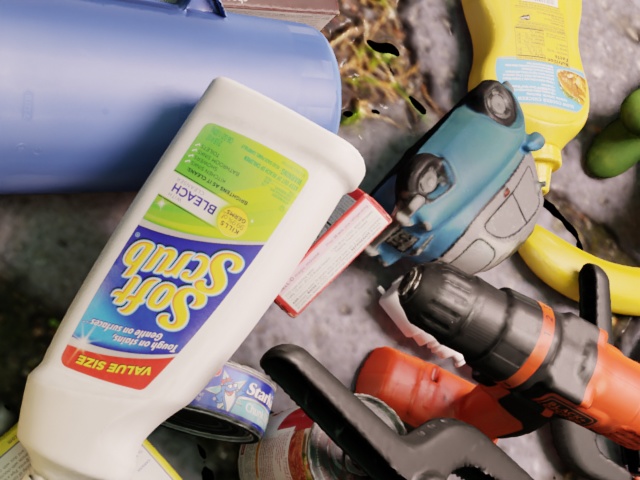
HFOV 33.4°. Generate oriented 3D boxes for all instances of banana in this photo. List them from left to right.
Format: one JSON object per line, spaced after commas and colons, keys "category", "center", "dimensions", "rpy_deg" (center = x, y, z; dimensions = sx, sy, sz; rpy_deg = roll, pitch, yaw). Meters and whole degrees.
{"category": "banana", "center": [0.226, 0.024, 0.822], "dimensions": [0.197, 0.037, 0.069], "rpy_deg": [19, 68, -17]}

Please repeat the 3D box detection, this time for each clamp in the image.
{"category": "clamp", "center": [0.048, 0.154, 0.579], "dimensions": [0.209, 0.036, 0.164], "rpy_deg": [18, 66, -39]}
{"category": "clamp", "center": [0.182, 0.115, 0.767], "dimensions": [0.120, 0.039, 0.171], "rpy_deg": [-23, 91, -8]}

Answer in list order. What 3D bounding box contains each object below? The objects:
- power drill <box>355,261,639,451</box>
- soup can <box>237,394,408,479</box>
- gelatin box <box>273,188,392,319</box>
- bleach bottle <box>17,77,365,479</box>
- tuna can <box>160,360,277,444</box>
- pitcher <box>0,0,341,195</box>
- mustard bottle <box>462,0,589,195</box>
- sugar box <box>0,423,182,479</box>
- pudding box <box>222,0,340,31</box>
{"category": "power drill", "center": [0.095, 0.084, 0.659], "dimensions": [0.184, 0.188, 0.057], "rpy_deg": [30, 65, -14]}
{"category": "soup can", "center": [0.000, 0.133, 0.646], "dimensions": [0.068, 0.102, 0.068], "rpy_deg": [8, 72, -27]}
{"category": "gelatin box", "center": [-0.005, 0.001, 0.688], "dimensions": [0.089, 0.073, 0.030], "rpy_deg": [-46, 115, -1]}
{"category": "bleach bottle", "center": [-0.080, 0.041, 0.580], "dimensions": [0.102, 0.068, 0.251], "rpy_deg": [29, 83, 9]}
{"category": "tuna can", "center": [-0.071, 0.094, 0.639], "dimensions": [0.086, 0.086, 0.033], "rpy_deg": [21, 68, -17]}
{"category": "pitcher", "center": [-0.111, -0.099, 0.656], "dimensions": [0.242, 0.149, 0.145], "rpy_deg": [-1, 72, -27]}
{"category": "mustard bottle", "center": [0.162, -0.126, 0.831], "dimensions": [0.096, 0.058, 0.191], "rpy_deg": [7, 70, -22]}
{"category": "sugar box", "center": [-0.116, 0.172, 0.618], "dimensions": [0.093, 0.048, 0.176], "rpy_deg": [-41, 96, -29]}
{"category": "pudding box", "center": [-0.047, -0.200, 0.773], "dimensions": [0.113, 0.039, 0.090], "rpy_deg": [-4, 75, -25]}
